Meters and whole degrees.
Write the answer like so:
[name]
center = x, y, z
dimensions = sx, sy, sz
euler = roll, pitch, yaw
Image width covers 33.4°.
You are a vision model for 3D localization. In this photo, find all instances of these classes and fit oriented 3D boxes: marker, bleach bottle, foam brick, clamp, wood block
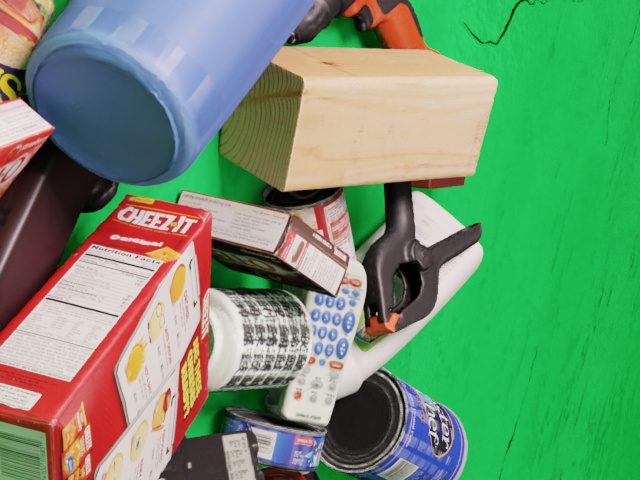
[marker]
center = -0.023, 0.184, 0.958
dimensions = 0.020, 0.020, 0.121
euler = -50, 135, -37
[bleach bottle]
center = 0.040, 0.061, 0.971
dimensions = 0.250, 0.102, 0.068
euler = -40, 164, -33
[foam brick]
center = 0.107, -0.080, 1.060
dimensions = 0.078, 0.051, 0.053
euler = -7, 104, -55
[clamp]
center = 0.087, 0.017, 0.940
dimensions = 0.120, 0.039, 0.171
euler = 29, 61, -21
[wood block]
center = 0.033, -0.101, 0.858
dimensions = 0.205, 0.091, 0.090
euler = -7, 118, -39

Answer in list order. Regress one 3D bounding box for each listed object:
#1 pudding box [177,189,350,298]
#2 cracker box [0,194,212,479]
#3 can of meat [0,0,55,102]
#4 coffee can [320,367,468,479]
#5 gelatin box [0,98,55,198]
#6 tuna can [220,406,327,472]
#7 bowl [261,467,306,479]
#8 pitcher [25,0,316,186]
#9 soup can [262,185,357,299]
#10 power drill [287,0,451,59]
[pudding box]
center = -0.046, 0.003, 0.804
dimensions = 0.090, 0.114, 0.039
euler = 35, 70, -51
[cracker box]
center = -0.137, 0.095, 0.655
dimensions = 0.213, 0.072, 0.164
euler = -61, 161, -54
[can of meat]
center = -0.205, -0.116, 0.600
dimensions = 0.102, 0.058, 0.084
euler = 34, 67, -53
[coffee can]
center = 0.066, 0.185, 1.014
dimensions = 0.140, 0.103, 0.103
euler = 37, 67, -52
[gelatin box]
center = -0.186, -0.034, 0.559
dimensions = 0.073, 0.030, 0.089
euler = -48, -177, 17
[tuna can]
center = -0.039, 0.162, 0.871
dimensions = 0.086, 0.086, 0.034
euler = 17, 84, -55
[bowl]
center = -0.068, 0.259, 0.877
dimensions = 0.161, 0.055, 0.162
euler = -16, 110, -53
[pitcher]
center = -0.082, -0.141, 0.679
dimensions = 0.149, 0.145, 0.242
euler = 59, 40, -32
[soup can]
center = -0.006, 0.001, 0.901
dimensions = 0.068, 0.069, 0.102
euler = -41, 129, -43
[power drill]
center = 0.043, -0.182, 0.941
dimensions = 0.184, 0.057, 0.187
euler = -53, 138, -28
